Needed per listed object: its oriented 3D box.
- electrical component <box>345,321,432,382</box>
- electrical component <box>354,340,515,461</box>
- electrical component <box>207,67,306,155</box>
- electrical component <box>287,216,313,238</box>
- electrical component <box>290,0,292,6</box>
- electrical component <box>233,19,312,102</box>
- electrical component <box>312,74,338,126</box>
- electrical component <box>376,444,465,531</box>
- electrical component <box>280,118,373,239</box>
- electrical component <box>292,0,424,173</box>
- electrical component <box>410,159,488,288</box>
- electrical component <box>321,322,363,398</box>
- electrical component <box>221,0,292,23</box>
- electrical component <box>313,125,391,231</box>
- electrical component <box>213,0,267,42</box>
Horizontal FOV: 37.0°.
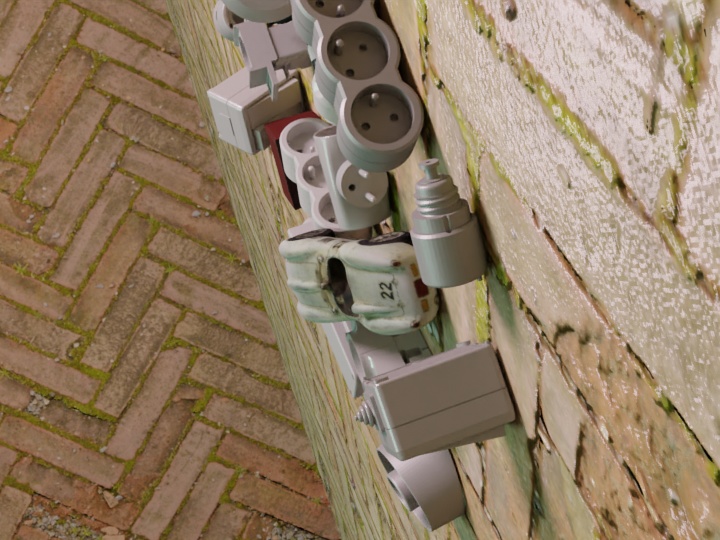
[{"bbox_3d":[0.024,0.071,0.922,0.050,0.056,0.089,82,167,-48],"label":"electrical component"},{"bbox_3d":[0.045,0.089,0.699,0.062,0.096,0.061,154,97,-82],"label":"electrical component"},{"bbox_3d":[-0.096,-0.170,1.096,0.061,0.096,0.061,29,146,34],"label":"electrical component"},{"bbox_3d":[-0.036,-0.030,1.049,0.076,0.066,0.047,-123,17,-57],"label":"electrical component"},{"bbox_3d":[-0.037,-0.210,0.774,0.065,0.044,0.044,76,171,-57],"label":"electrical component"},{"bbox_3d":[-0.076,-0.199,0.963,0.042,0.064,0.081,115,136,-78],"label":"electrical component"},{"bbox_3d":[-0.013,-0.126,0.789,0.062,0.043,0.043,92,158,-70],"label":"electrical component"},{"bbox_3d":[0.060,0.186,0.985,0.099,0.064,0.099,55,169,16],"label":"electrical component"},{"bbox_3d":[-0.030,-0.067,0.981,0.073,0.052,0.138,85,163,-55],"label":"electrical component"},{"bbox_3d":[-0.004,-0.128,0.699,0.073,0.052,0.138,111,139,-77],"label":"electrical component"},{"bbox_3d":[0.049,-0.026,0.624,0.040,0.040,0.078,-131,24,-68],"label":"electrical component"},{"bbox_3d":[0.001,0.057,1.012,0.078,0.057,0.113,96,151,-70],"label":"electrical component"},{"bbox_3d":[-0.078,-0.237,0.846,0.051,0.080,0.080,-117,11,-69],"label":"electrical component"},{"bbox_3d":[-0.001,-0.070,0.825,0.079,0.044,0.077,-134,27,-70],"label":"electrical component"},{"bbox_3d":[-0.127,-0.274,1.157,0.047,0.055,0.055,-151,43,-72],"label":"electrical component"}]
